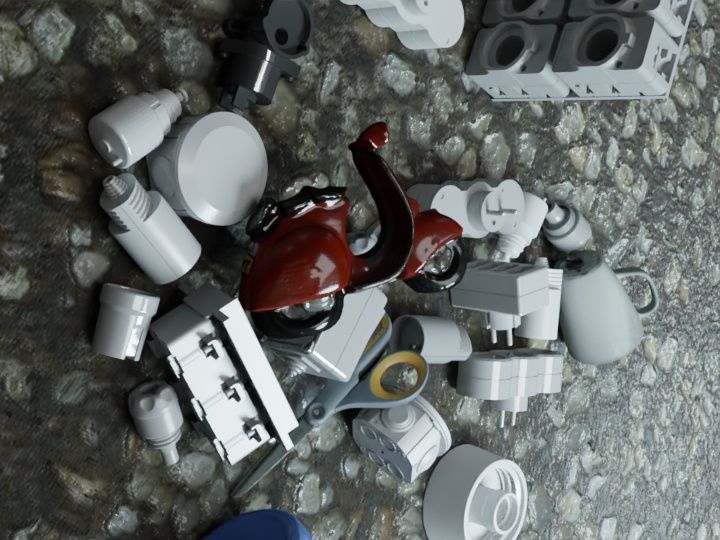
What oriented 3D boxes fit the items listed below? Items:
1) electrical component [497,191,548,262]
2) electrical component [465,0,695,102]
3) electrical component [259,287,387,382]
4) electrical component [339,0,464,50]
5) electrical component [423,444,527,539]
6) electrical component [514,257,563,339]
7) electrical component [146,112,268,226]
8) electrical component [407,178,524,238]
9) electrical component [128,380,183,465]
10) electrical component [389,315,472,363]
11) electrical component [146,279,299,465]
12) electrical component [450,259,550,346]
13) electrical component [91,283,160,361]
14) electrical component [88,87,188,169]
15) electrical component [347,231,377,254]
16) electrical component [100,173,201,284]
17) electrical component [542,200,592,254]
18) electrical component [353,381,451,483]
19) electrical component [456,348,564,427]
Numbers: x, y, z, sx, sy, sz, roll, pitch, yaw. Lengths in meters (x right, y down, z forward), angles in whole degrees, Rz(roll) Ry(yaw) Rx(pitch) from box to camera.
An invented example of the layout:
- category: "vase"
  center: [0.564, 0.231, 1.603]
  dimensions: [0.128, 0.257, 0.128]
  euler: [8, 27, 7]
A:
- category: "electrical component"
  center: [0.155, -0.041, 1.059]
  dimensions: [0.040, 0.040, 0.078]
  euler: [40, 68, -41]
- category: "electrical component"
  center: [0.193, -0.214, 0.968]
  dimensions: [0.060, 0.186, 0.105]
  euler: [29, 75, -44]
- category: "electrical component"
  center: [-0.029, 0.047, 0.866]
  dimensions: [0.061, 0.062, 0.096]
  euler: [43, 66, -40]
- category: "electrical component"
  center: [0.044, -0.230, 0.895]
  dimensions: [0.138, 0.074, 0.052]
  euler: [24, 78, -45]
- category: "electrical component"
  center: [0.119, 0.228, 1.043]
  dimensions: [0.108, 0.060, 0.108]
  euler: [-8, 101, -45]
- category: "electrical component"
  center: [0.182, 0.028, 1.093]
  dimensions: [0.043, 0.043, 0.081]
  euler: [1, 94, -46]
- category: "electrical component"
  center: [-0.110, -0.073, 0.774]
  dimensions: [0.080, 0.051, 0.080]
  euler: [-8, 101, -45]
- category: "electrical component"
  center: [0.109, -0.055, 0.984]
  dimensions: [0.138, 0.074, 0.052]
  euler: [-9, 102, -45]
- category: "electrical component"
  center: [-0.144, 0.112, 0.777]
  dimensions: [0.035, 0.035, 0.061]
  euler: [-31, 119, -39]
- category: "electrical component"
  center: [0.069, 0.064, 0.982]
  dimensions: [0.081, 0.043, 0.043]
  euler: [5, 92, -46]
- category: "electrical component"
  center: [-0.102, 0.078, 0.786]
  dimensions: [0.063, 0.079, 0.121]
  euler: [-34, 122, -19]
- category: "electrical component"
  center: [0.132, 0.034, 1.014]
  dimensions: [0.047, 0.083, 0.075]
  euler: [-16, 107, -43]
- category: "electrical component"
  center: [-0.164, 0.036, 0.744]
  dimensions: [0.040, 0.040, 0.046]
  euler: [15, 90, -46]
- category: "electrical component"
  center: [-0.150, -0.102, 0.738]
  dimensions: [0.078, 0.040, 0.040]
  euler: [-42, 123, -34]
- category: "electrical component"
  center: [0.000, 0.000, 0.910]
  dimensions: [0.035, 0.035, 0.061]
  euler: [-20, 112, -42]
- category: "electrical component"
  center: [-0.150, -0.033, 0.745]
  dimensions: [0.043, 0.043, 0.081]
  euler: [-54, 129, -26]
- category: "electrical component"
  center: [0.208, -0.048, 1.110]
  dimensions: [0.062, 0.043, 0.043]
  euler: [41, 67, -40]
- category: "electrical component"
  center: [0.035, 0.141, 0.933]
  dimensions: [0.051, 0.080, 0.080]
  euler: [-43, 124, -27]
- category: "electrical component"
  center: [0.149, 0.119, 1.064]
  dimensions: [0.138, 0.052, 0.073]
  euler: [1, 95, -46]
